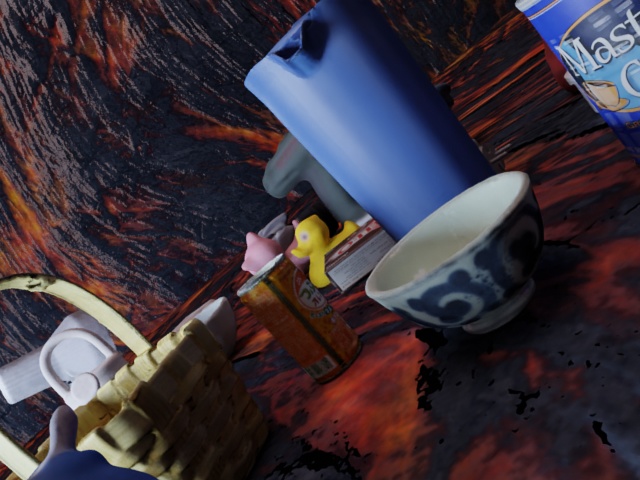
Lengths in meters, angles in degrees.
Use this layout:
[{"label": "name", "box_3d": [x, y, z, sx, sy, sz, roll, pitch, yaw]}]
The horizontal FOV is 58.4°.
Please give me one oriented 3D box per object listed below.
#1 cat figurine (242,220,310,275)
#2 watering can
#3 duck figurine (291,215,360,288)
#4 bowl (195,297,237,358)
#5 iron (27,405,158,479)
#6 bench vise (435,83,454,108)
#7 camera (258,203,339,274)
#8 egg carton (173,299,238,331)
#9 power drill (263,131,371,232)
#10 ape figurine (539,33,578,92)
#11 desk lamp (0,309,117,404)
[{"label": "cat figurine", "box_3d": [-0.063, 0.023, 0.905, 0.128, 0.118, 0.067, -44, 9, -19]}, {"label": "watering can", "box_3d": [-0.321, 0.211, 0.839, 0.101, 0.194, 0.172, -47, 10, -36]}, {"label": "duck figurine", "box_3d": [0.007, 0.003, 0.797, 0.105, 0.086, 0.077, -43, 8, -15]}, {"label": "bowl", "box_3d": [-0.179, 0.165, 0.843, 0.167, 0.075, 0.167, -40, 8, 7]}, {"label": "iron", "box_3d": [-0.134, 0.194, 0.227, 0.118, 0.141, 0.259, -36, 10, 34]}, {"label": "bench vise", "box_3d": [0.128, -0.196, 0.815, 0.121, 0.220, 0.207, -39, 8, 13]}, {"label": "camera", "box_3d": [-0.038, -0.009, 1.022, 0.137, 0.101, 0.143, -42, 8, -3]}, {"label": "egg carton", "box_3d": [-0.217, 0.170, 1.019, 0.150, 0.069, 0.107, -35, 10, 40]}, {"label": "power drill", "box_3d": [0.023, -0.120, 0.945, 0.229, 0.208, 0.076, -37, 9, 25]}, {"label": "ape figurine", "box_3d": [0.289, -0.223, 0.660, 0.076, 0.092, 0.077, -42, 8, -7]}, {"label": "desk lamp", "box_3d": [-0.392, 0.245, 0.925, 0.204, 0.213, 0.117, -47, 10, -36]}]
